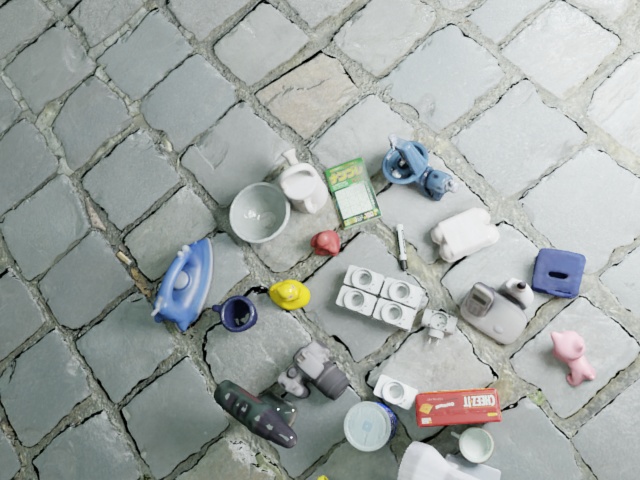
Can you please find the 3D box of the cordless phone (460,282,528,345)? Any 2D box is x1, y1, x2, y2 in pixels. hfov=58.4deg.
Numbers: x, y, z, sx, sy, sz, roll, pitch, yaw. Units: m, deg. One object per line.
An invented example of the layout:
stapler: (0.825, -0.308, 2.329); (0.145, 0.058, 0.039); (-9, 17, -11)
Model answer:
cordless phone: (0.388, 0.156, 1.270); (0.147, 0.185, 0.094); (32, 84, 19)

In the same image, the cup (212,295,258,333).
cup: (-0.207, 0.190, 1.448); (0.117, 0.095, 0.092); (11, 77, 16)

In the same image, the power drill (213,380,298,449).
power drill: (-0.126, 0.398, 1.309); (0.229, 0.209, 0.076); (26, 82, 19)

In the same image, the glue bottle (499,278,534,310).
glue bottle: (0.441, 0.113, 1.276); (0.078, 0.173, 0.037); (34, 85, 20)

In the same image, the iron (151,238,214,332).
iron: (-0.361, 0.098, 1.485); (0.118, 0.142, 0.258); (14, 78, 17)

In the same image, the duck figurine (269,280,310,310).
duck figurine: (-0.083, 0.132, 1.440); (0.104, 0.086, 0.077); (9, 77, 16)

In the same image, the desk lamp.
desk lamp: (0.270, 0.499, 1.186); (0.202, 0.214, 0.118); (12, 78, 16)

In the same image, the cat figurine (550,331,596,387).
cat figurine: (0.552, 0.250, 1.241); (0.067, 0.118, 0.127); (-28, 70, 4)

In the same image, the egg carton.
egg carton: (0.349, -0.014, 1.389); (0.150, 0.069, 0.107); (-26, 70, 5)

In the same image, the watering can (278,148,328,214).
watering can: (-0.053, -0.150, 1.455); (0.101, 0.194, 0.172); (-44, 70, -1)

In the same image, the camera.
camera: (-0.010, 0.327, 1.360); (0.136, 0.101, 0.143); (39, 86, 20)

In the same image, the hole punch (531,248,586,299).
hole punch: (0.544, 0.077, 1.306); (0.108, 0.091, 0.101); (10, 77, 16)

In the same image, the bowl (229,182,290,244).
bowl: (-0.150, -0.063, 1.516); (0.167, 0.075, 0.167); (-3, 74, 12)

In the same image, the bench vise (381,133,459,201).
bench vise: (0.239, -0.189, 1.384); (0.207, 0.220, 0.121); (11, 77, 16)

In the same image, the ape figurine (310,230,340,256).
ape figurine: (0.013, 0.005, 1.450); (0.077, 0.092, 0.076); (42, 87, 20)
